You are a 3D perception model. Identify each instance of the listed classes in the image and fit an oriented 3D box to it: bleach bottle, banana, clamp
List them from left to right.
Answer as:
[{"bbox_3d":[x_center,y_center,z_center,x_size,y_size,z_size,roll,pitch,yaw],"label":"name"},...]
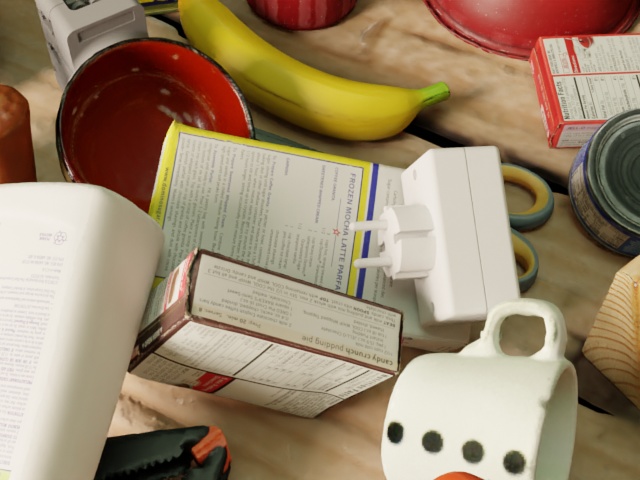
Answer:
[{"bbox_3d":[-0.147,0.099,0.476,0.103,0.068,0.250,-1,65,31],"label":"bleach bottle"},{"bbox_3d":[-0.135,0.154,0.506,0.165,0.036,0.209,39,67,21],"label":"clamp"},{"bbox_3d":[-0.020,-0.107,0.686,0.198,0.037,0.069,25,42,13],"label":"banana"}]

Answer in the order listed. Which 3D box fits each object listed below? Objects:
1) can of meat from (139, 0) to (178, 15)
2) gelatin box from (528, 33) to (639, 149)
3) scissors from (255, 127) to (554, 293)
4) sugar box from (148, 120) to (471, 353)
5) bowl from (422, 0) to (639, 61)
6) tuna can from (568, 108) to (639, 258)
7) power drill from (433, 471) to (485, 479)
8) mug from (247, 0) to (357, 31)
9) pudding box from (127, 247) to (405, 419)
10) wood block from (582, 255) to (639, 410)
[{"bbox_3d":[-0.137,-0.198,0.712,0.102,0.084,0.057,-9,57,-8],"label":"can of meat"},{"bbox_3d":[0.184,-0.095,0.683,0.089,0.030,0.073,-3,58,-3],"label":"gelatin box"},{"bbox_3d":[0.056,-0.041,0.652,0.202,0.016,0.096,37,61,21],"label":"scissors"},{"bbox_3d":[-0.004,0.001,0.573,0.176,0.048,0.093,12,76,-11],"label":"sugar box"},{"bbox_3d":[0.148,-0.200,0.737,0.162,0.055,0.162,0,56,-1],"label":"bowl"},{"bbox_3d":[0.192,-0.034,0.627,0.086,0.034,0.086,1,71,-4],"label":"tuna can"},{"bbox_3d":[0.040,0.195,0.405,0.184,0.187,0.057,-28,27,-12],"label":"power drill"},{"bbox_3d":[-0.009,-0.205,0.721,0.093,0.081,0.117,11,57,6],"label":"mug"},{"bbox_3d":[-0.029,0.049,0.522,0.113,0.090,0.039,16,60,-23],"label":"pudding box"},{"bbox_3d":[0.252,0.014,0.574,0.205,0.091,0.090,-33,62,-21],"label":"wood block"}]
